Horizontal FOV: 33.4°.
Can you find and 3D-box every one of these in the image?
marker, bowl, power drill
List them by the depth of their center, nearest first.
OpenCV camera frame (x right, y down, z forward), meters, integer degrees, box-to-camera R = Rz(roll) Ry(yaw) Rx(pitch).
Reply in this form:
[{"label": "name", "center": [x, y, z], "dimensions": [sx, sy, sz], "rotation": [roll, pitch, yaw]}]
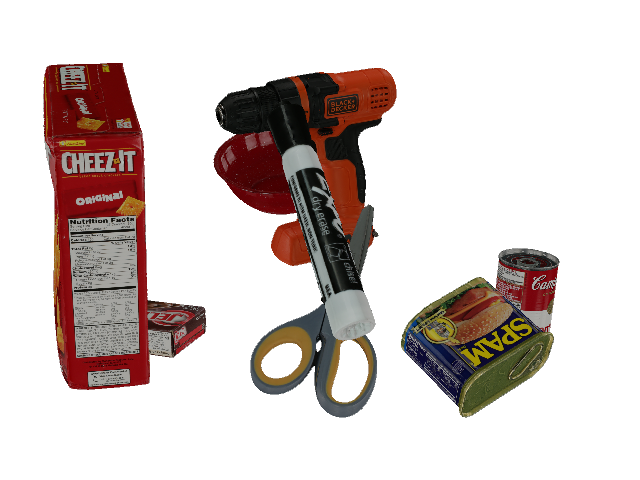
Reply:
[{"label": "marker", "center": [-0.002, -0.013, 0.479], "dimensions": [0.020, 0.121, 0.020], "rotation": [-14, -28, -8]}, {"label": "power drill", "center": [-0.012, -0.072, 1.048], "dimensions": [0.184, 0.188, 0.057], "rotation": [-12, 30, -22]}, {"label": "bowl", "center": [-0.045, -0.078, 1.276], "dimensions": [0.162, 0.055, 0.162], "rotation": [-2, 35, 1]}]

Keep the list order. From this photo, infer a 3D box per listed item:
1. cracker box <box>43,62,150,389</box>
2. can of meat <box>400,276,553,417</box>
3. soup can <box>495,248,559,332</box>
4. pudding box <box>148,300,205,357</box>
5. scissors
[{"label": "cracker box", "center": [-0.180, -0.014, 0.847], "dimensions": [0.072, 0.214, 0.164], "rotation": [-4, 28, -14]}, {"label": "can of meat", "center": [0.132, 0.088, 0.910], "dimensions": [0.102, 0.057, 0.084], "rotation": [-27, 53, -25]}, {"label": "soup can", "center": [0.232, 0.068, 1.220], "dimensions": [0.068, 0.102, 0.068], "rotation": [3, 18, -1]}, {"label": "pudding box", "center": [-0.204, 0.101, 1.256], "dimensions": [0.114, 0.039, 0.090], "rotation": [3, 14, 18]}, {"label": "scissors", "center": [-0.002, 0.044, 0.775], "dimensions": [0.096, 0.016, 0.201], "rotation": [-3, 44, 0]}]
